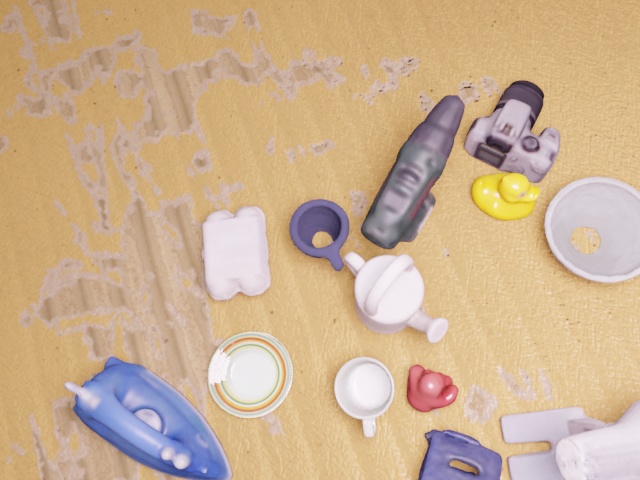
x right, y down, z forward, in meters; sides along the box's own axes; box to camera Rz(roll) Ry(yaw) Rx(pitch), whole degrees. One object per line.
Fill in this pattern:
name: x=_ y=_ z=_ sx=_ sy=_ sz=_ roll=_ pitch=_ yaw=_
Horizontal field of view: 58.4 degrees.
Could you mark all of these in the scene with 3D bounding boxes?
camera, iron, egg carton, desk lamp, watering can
camera: x=0.327 y=-0.187 z=0.929 sx=0.143 sy=0.101 sz=0.137 roll=27 pitch=77 yaw=11
iron: x=-0.243 y=0.270 z=0.815 sx=0.258 sy=0.141 sz=0.119 roll=30 pitch=78 yaw=12
egg carton: x=-0.135 y=0.021 z=0.918 sx=0.107 sy=0.069 sz=0.150 roll=-8 pitch=73 yaw=2
desk lamp: x=0.362 y=0.271 z=0.735 sx=0.203 sy=0.213 sz=0.118 roll=-8 pitch=73 yaw=2
watering can: x=0.106 y=0.076 z=0.820 sx=0.172 sy=0.194 sz=0.101 roll=19 pitch=76 yaw=9

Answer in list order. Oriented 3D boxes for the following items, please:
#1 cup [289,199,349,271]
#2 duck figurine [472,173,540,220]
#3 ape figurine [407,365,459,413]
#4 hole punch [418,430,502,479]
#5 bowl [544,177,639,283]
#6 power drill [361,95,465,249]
cup: x=0.008 y=0.003 z=0.900 sx=0.091 sy=0.095 sz=0.117 roll=-27 pitch=74 yaw=-4
duck figurine: x=0.297 y=-0.079 z=0.908 sx=0.104 sy=0.086 sz=0.077 roll=19 pitch=76 yaw=9
ape figurine: x=0.160 y=0.213 z=0.830 sx=0.076 sy=0.092 sz=0.077 roll=-39 pitch=75 yaw=-7
hole punch: x=0.192 y=0.322 z=0.796 sx=0.108 sy=0.091 sz=0.101 roll=18 pitch=76 yaw=9
bowl: x=0.424 y=-0.009 z=0.884 sx=0.167 sy=0.075 sz=0.167 roll=-1 pitch=74 yaw=4
power drill: x=0.137 y=-0.080 z=0.856 sx=0.075 sy=0.208 sz=0.230 roll=28 pitch=78 yaw=12
